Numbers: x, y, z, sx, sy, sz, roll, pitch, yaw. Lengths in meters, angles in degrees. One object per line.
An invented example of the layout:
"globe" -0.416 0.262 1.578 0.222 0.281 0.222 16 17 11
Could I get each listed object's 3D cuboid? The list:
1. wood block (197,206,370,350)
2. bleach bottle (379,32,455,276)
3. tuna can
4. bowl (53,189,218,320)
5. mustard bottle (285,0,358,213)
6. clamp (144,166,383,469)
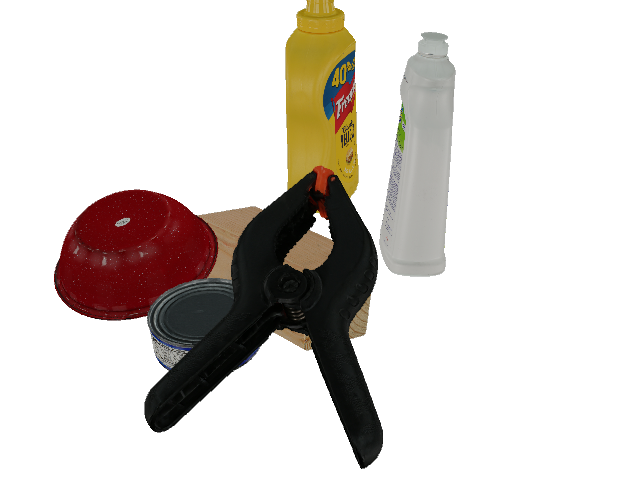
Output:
"wood block" -0.047 0.036 1.173 0.090 0.090 0.206 -10 24 -40
"bleach bottle" 0.109 -0.094 1.141 0.068 0.251 0.102 1 26 -8
"tuna can" -0.088 0.067 0.818 0.086 0.034 0.086 -4 33 2
"bowl" -0.181 0.001 1.014 0.162 0.055 0.162 -6 41 5
"mustard bottle" 0.001 -0.128 0.945 0.058 0.192 0.096 10 29 21
"clamp" -0.006 0.039 0.557 0.120 0.171 0.039 18 -27 11
